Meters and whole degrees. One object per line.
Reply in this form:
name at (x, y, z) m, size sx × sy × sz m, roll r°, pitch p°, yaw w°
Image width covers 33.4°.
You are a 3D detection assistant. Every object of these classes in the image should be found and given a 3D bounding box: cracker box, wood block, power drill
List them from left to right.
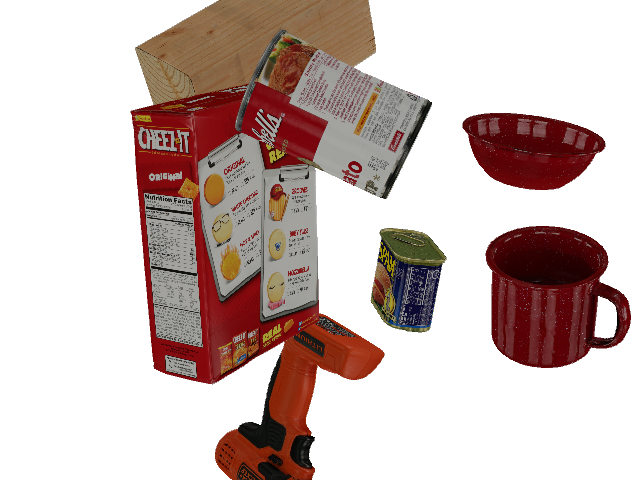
cracker box at (-0.072, -0.013, 0.872) m, size 0.072 × 0.214 × 0.163 m, roll 7°, pitch 18°, yaw 31°
wood block at (-0.056, -0.179, 1.003) m, size 0.205 × 0.091 × 0.090 m, roll -36°, pitch 45°, yaw -24°
power drill at (-0.011, 0.170, 0.967) m, size 0.057 × 0.188 × 0.185 m, roll 13°, pitch 12°, yaw -46°

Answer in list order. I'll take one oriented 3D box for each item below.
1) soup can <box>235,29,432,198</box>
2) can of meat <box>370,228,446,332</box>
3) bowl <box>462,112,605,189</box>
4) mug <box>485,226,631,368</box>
soup can at (0.008, -0.076, 0.650) m, size 0.102 × 0.068 × 0.068 m, roll 26°, pitch 1°, yaw 2°
can of meat at (0.093, 0.042, 1.160) m, size 0.057 × 0.084 × 0.102 m, roll 4°, pitch 18°, yaw -12°
bowl at (0.238, -0.098, 1.218) m, size 0.162 × 0.055 × 0.162 m, roll 5°, pitch 22°, yaw -2°
mug at (0.186, 0.049, 0.836) m, size 0.117 × 0.081 × 0.093 m, roll 17°, pitch 36°, yaw 32°
